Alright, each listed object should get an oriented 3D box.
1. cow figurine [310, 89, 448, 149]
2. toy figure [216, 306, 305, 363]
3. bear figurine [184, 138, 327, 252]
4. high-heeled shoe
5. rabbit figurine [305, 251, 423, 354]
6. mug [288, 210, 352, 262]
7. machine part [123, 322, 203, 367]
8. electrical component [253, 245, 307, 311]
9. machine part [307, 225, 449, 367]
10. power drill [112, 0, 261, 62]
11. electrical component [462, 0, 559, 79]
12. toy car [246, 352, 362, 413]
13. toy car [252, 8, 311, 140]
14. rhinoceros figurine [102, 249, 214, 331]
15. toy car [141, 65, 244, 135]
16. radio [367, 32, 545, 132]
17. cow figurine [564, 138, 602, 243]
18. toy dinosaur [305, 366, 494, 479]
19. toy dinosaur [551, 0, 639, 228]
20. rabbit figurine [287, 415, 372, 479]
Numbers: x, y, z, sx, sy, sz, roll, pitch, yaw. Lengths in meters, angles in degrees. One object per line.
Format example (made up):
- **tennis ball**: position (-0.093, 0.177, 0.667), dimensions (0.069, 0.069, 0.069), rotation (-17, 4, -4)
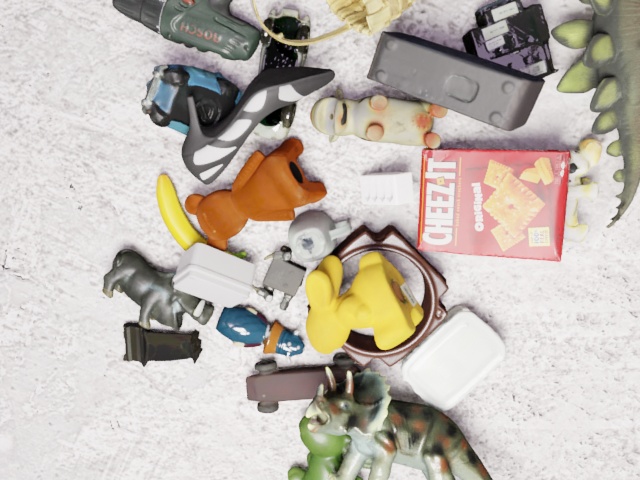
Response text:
- **cow figurine**: position (0.081, -0.188, 0.830), dimensions (0.195, 0.127, 0.085), rotation (2, 102, -13)
- **toy figure**: position (-0.099, 0.158, 0.919), dimensions (0.154, 0.058, 0.064), rotation (23, 106, -7)
- **bear figurine**: position (-0.106, -0.066, 0.865), dimensions (0.196, 0.132, 0.120), rotation (-28, 96, 25)
- **high-heeled shoe**: position (-0.089, -0.169, 0.805), dimensions (0.249, 0.086, 0.145), rotation (-14, 126, -7)
- **rabbit figurine**: position (0.042, 0.103, 0.793), dimensions (0.173, 0.122, 0.162), rotation (-35, 95, 27)
- **mug**: position (-0.002, -0.003, 0.861), dimensions (0.110, 0.107, 0.080), rotation (-11, 101, 6)
- **machine part**: position (-0.277, 0.181, 0.940), dimensions (0.139, 0.039, 0.084), rotation (4, 95, 3)
- **electrical component**: position (-0.068, 0.063, 0.906), dimensions (0.078, 0.045, 0.102), rotation (30, 100, -2)
- **machine part**: position (0.093, 0.091, 0.885), dimensions (0.201, 0.087, 0.201), rotation (-44, 95, 7)
- **power drill**: position (-0.178, -0.394, 0.814), dimensions (0.232, 0.086, 0.207), rotation (28, 96, -4)
- **electrical component**: position (0.288, -0.298, 0.823), dimensions (0.115, 0.058, 0.134), rotation (-19, 99, 3)
- **toy car**: position (-0.026, 0.247, 0.934), dimensions (0.202, 0.053, 0.089), rotation (-5, 95, -1)
- **toy car**: position (-0.065, -0.259, 0.845), dimensions (0.074, 0.056, 0.201), rotation (12, 99, 4)
- **rhinoceros figurine**: position (-0.271, 0.089, 0.910), dimensions (0.190, 0.073, 0.112), rotation (34, 89, -2)
- **toy car**: position (-0.206, -0.218, 0.829), dimensions (0.103, 0.161, 0.109), rotation (42, 114, 39)
- **radio**: position (0.190, -0.229, 0.764), dimensions (0.230, 0.131, 0.073), rotation (25, 117, 18)
- **cow figurine**: position (0.385, -0.082, 0.855), dimensions (0.098, 0.068, 0.167), rotation (10, 99, 6)
- **toy dinosaur**: position (0.149, 0.324, 0.860), dimensions (0.405, 0.131, 0.192), rotation (18, 76, -12)
- **toy dinosaur**: position (0.449, -0.259, 0.782), dimensions (0.199, 0.105, 0.471), rotation (-10, 92, -7)
- **rabbit figurine**: position (0.019, 0.378, 0.921), dimensions (0.159, 0.121, 0.170), rotation (-8, 99, -3)
